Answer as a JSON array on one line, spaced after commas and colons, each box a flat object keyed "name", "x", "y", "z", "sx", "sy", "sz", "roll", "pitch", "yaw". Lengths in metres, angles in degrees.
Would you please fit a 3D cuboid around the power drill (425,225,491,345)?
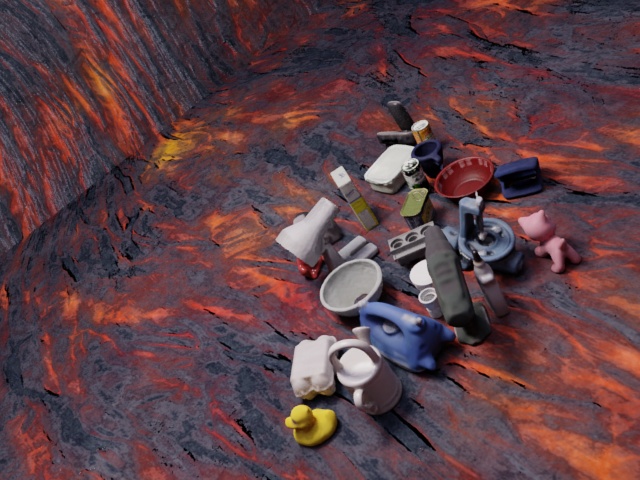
[{"name": "power drill", "x": 0.278, "y": 0.107, "z": 1.175, "sx": 0.075, "sy": 0.209, "sz": 0.229, "roll": -23, "pitch": 37, "yaw": 15}]

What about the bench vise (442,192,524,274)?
[{"name": "bench vise", "x": 0.326, "y": -0.010, "z": 1.264, "sx": 0.206, "sy": 0.220, "sz": 0.121, "roll": -6, "pitch": 44, "yaw": 33}]

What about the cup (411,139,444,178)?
[{"name": "cup", "x": 0.322, "y": -0.220, "z": 1.624, "sx": 0.092, "sy": 0.095, "sz": 0.117, "roll": -36, "pitch": 35, "yaw": -3}]

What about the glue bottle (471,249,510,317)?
[{"name": "glue bottle", "x": 0.344, "y": 0.081, "z": 1.184, "sx": 0.037, "sy": 0.174, "sz": 0.078, "roll": -28, "pitch": 36, "yaw": 8}]

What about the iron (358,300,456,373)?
[{"name": "iron", "x": 0.155, "y": 0.182, "z": 1.241, "sx": 0.257, "sy": 0.142, "sz": 0.119, "roll": 15, "pitch": 57, "yaw": 47}]

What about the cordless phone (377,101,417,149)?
[{"name": "cordless phone", "x": 0.234, "y": -0.358, "z": 1.777, "sx": 0.147, "sy": 0.186, "sz": 0.094, "roll": 5, "pitch": 50, "yaw": 42}]

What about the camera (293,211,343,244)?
[{"name": "camera", "x": -0.026, "y": -0.041, "z": 1.682, "sx": 0.143, "sy": 0.101, "sz": 0.136, "roll": -29, "pitch": 36, "yaw": 7}]

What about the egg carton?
[{"name": "egg carton", "x": -0.010, "y": 0.289, "z": 1.307, "sx": 0.107, "sy": 0.070, "sz": 0.150, "roll": -18, "pitch": 38, "yaw": 21}]

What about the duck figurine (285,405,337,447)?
[{"name": "duck figurine", "x": -0.022, "y": 0.378, "z": 1.199, "sx": 0.104, "sy": 0.086, "sz": 0.077, "roll": -24, "pitch": 36, "yaw": 14}]

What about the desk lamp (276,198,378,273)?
[{"name": "desk lamp", "x": 0.014, "y": 0.005, "z": 1.498, "sx": 0.203, "sy": 0.214, "sz": 0.117, "roll": -41, "pitch": 36, "yaw": -10}]

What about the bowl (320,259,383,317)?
[{"name": "bowl", "x": 0.088, "y": 0.130, "z": 1.413, "sx": 0.167, "sy": 0.075, "sz": 0.167, "roll": -21, "pitch": 37, "yaw": 17}]

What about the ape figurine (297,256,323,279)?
[{"name": "ape figurine", "x": -0.036, "y": 0.053, "z": 1.587, "sx": 0.078, "sy": 0.092, "sz": 0.076, "roll": -39, "pitch": 36, "yaw": -7}]

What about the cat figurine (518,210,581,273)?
[{"name": "cat figurine", "x": 0.487, "y": -0.009, "z": 1.226, "sx": 0.067, "sy": 0.118, "sz": 0.127, "roll": -34, "pitch": 35, "yaw": 0}]

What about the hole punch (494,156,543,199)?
[{"name": "hole punch", "x": 0.493, "y": -0.171, "z": 1.434, "sx": 0.108, "sy": 0.091, "sz": 0.101, "roll": -13, "pitch": 40, "yaw": 26}]

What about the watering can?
[{"name": "watering can", "x": 0.083, "y": 0.257, "z": 1.163, "sx": 0.101, "sy": 0.195, "sz": 0.172, "roll": -30, "pitch": 35, "yaw": 6}]
